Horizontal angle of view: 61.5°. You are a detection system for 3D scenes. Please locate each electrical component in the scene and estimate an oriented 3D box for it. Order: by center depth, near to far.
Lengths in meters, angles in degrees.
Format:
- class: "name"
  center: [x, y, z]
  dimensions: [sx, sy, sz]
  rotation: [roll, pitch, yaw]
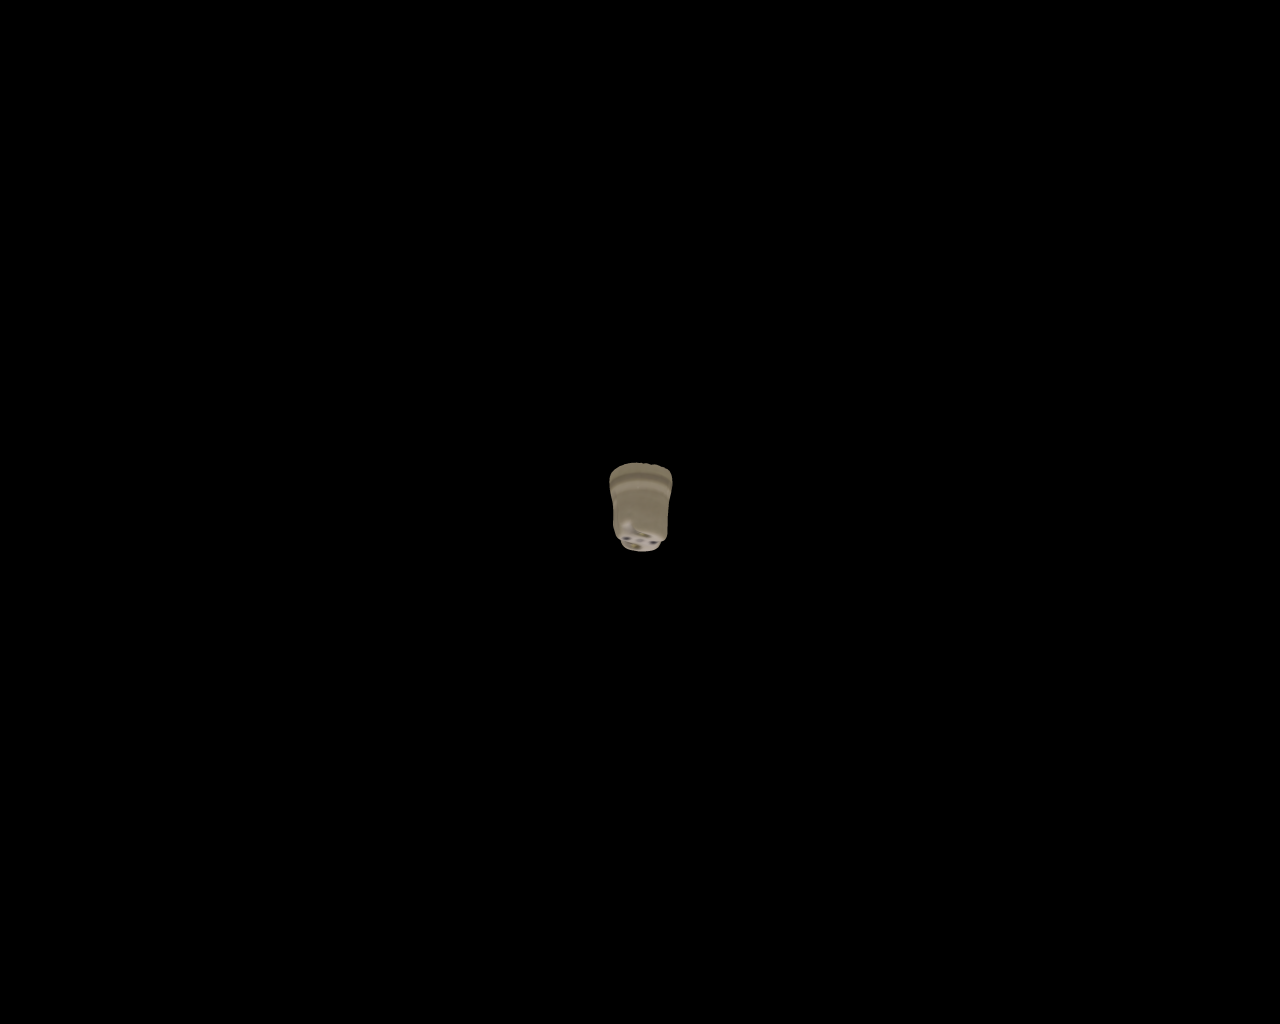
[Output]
- class: "electrical component"
  center: [0.001, -0.003, 0.650]
  dimensions: [0.040, 0.046, 0.040]
  rotation: [0, -24, 0]
